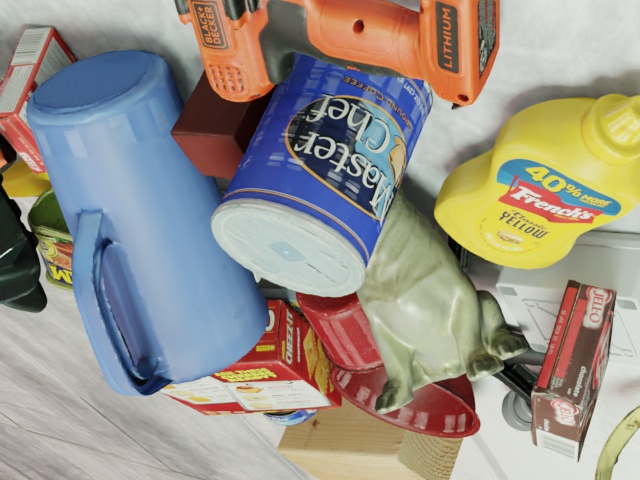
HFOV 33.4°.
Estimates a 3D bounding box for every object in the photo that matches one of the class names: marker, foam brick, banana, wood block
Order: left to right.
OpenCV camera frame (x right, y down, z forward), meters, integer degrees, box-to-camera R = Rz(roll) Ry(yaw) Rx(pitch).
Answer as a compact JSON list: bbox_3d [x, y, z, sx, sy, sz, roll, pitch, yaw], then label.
[{"bbox_3d":[-0.267,-0.070,0.993,0.069,0.037,0.198,22,160,-19],"label":"banana"},{"bbox_3d":[-0.057,-0.087,0.743,0.053,0.078,0.051,9,150,28],"label":"foam brick"},{"bbox_3d":[0.059,0.232,1.254,0.090,0.090,0.207,40,150,-30],"label":"wood block"},{"bbox_3d":[0.111,0.010,0.860,0.020,0.020,0.121,17,154,13],"label":"marker"}]

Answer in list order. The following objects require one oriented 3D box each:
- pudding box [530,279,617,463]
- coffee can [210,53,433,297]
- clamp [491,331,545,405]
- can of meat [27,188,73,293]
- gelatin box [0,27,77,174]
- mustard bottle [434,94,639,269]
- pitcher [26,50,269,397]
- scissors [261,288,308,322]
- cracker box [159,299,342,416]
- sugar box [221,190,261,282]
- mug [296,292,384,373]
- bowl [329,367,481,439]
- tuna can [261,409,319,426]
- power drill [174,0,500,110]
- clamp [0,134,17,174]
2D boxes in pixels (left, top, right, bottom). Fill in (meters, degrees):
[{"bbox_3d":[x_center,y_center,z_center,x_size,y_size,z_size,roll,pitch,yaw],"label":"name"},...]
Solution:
[{"bbox_3d":[0.178,0.093,0.747,0.039,0.090,0.113,16,155,18],"label":"pudding box"},{"bbox_3d":[0.003,-0.049,0.691,0.103,0.140,0.103,19,155,9],"label":"coffee can"},{"bbox_3d":[0.160,0.108,0.982,0.172,0.039,0.120,20,143,18],"label":"clamp"},{"bbox_3d":[-0.207,0.005,0.966,0.102,0.057,0.084,16,142,17],"label":"can of meat"},{"bbox_3d":[-0.213,-0.106,0.820,0.030,0.089,0.073,2,149,21],"label":"gelatin box"},{"bbox_3d":[0.152,-0.041,0.679,0.096,0.058,0.192,26,154,-7],"label":"mustard bottle"},{"bbox_3d":[-0.135,-0.010,0.813,0.149,0.145,0.243,47,158,54],"label":"pitcher"},{"bbox_3d":[-0.058,0.049,1.015,0.096,0.016,0.201,-12,157,36],"label":"scissors"},{"bbox_3d":[-0.082,0.124,1.098,0.164,0.072,0.213,-5,158,16],"label":"cracker box"},{"bbox_3d":[-0.139,-0.016,0.990,0.176,0.048,0.093,9,150,21],"label":"sugar box"},{"bbox_3d":[0.040,0.053,0.937,0.117,0.093,0.081,-19,135,13],"label":"mug"},{"bbox_3d":[0.094,0.143,1.091,0.162,0.055,0.162,19,155,9],"label":"bowl"},{"bbox_3d":[-0.037,0.167,1.213,0.086,0.086,0.033,11,154,25],"label":"tuna can"},{"bbox_3d":[0.002,-0.148,0.586,0.188,0.057,0.184,12,142,22],"label":"power drill"},{"bbox_3d":[-0.288,-0.114,0.824,0.164,0.036,0.210,51,-179,-39],"label":"clamp"}]
